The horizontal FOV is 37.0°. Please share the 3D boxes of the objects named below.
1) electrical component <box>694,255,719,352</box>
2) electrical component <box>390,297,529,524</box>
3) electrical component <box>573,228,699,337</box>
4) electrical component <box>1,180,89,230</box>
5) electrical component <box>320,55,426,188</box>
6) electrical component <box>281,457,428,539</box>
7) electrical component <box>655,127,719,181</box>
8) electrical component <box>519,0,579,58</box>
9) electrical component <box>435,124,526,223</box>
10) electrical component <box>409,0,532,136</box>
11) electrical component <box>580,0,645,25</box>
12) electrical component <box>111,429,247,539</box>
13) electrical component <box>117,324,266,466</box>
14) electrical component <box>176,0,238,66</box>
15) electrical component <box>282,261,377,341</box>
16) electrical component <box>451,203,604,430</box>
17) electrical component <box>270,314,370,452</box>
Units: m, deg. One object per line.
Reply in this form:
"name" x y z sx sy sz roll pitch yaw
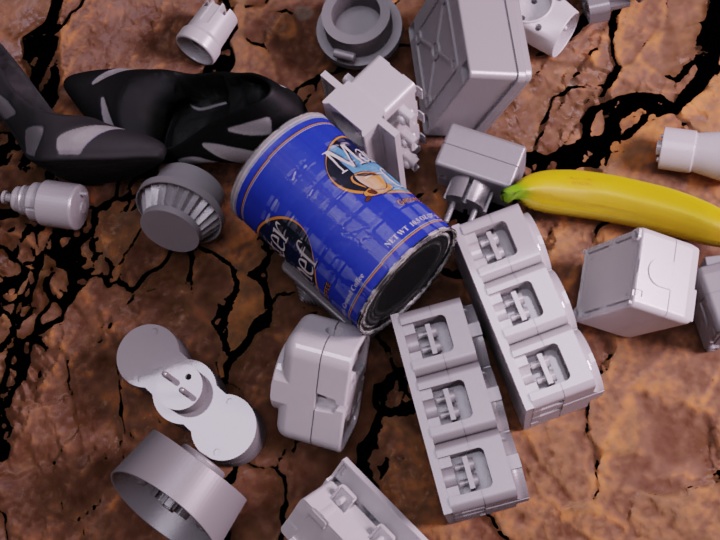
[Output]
"electrical component" 0.305 0.016 0.820 0.096 0.061 0.061 -14 71 3
"electrical component" 0.075 0.106 0.806 0.062 0.089 0.150 -16 71 2
"electrical component" 0.210 0.014 0.824 0.061 0.096 0.061 17 73 -16
"electrical component" -0.271 -0.058 0.928 0.078 0.040 0.040 8 74 9
"electrical component" 0.014 -0.114 0.867 0.079 0.121 0.063 42 79 17
"electrical component" 0.006 0.210 0.789 0.121 0.063 0.078 43 123 17
"electrical component" 0.274 -0.095 0.871 0.065 0.044 0.044 10 74 15
"electrical component" 0.155 -0.234 0.928 0.077 0.044 0.079 33 79 16
"electrical component" 0.093 -0.069 0.882 0.066 0.047 0.076 20 76 13
"electrical component" 0.087 -0.179 0.882 0.056 0.108 0.108 -1 71 -18
"electrical component" 0.217 -0.254 0.920 0.057 0.058 0.078 -11 71 7
"electrical component" -0.137 0.168 0.812 0.099 0.099 0.064 32 73 16
"electrical component" -0.137 0.095 0.845 0.138 0.073 0.052 40 81 17
"electrical component" -0.136 -0.213 0.962 0.040 0.040 0.046 26 71 14
"electrical component" 0.000 0.000 0.871 0.100 0.048 0.099 41 82 17
"electrical component" 0.127 0.035 0.822 0.062 0.089 0.150 -20 71 1
"electrical component" -0.031 0.085 0.825 0.059 0.053 0.095 14 119 11
